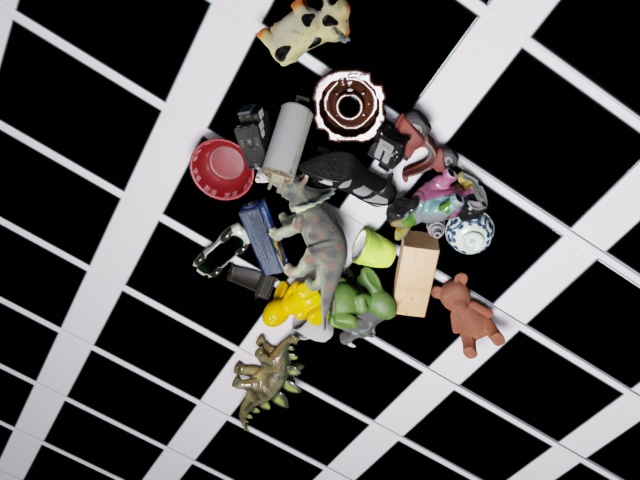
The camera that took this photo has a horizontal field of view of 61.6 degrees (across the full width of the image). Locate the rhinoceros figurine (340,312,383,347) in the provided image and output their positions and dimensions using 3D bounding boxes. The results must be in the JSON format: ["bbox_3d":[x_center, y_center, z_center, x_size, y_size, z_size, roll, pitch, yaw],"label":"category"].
[{"bbox_3d":[0.123,0.224,1.504,0.112,0.073,0.190,37,116,-25],"label":"rhinoceros figurine"}]

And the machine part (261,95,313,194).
[{"bbox_3d":[-0.074,-0.221,1.218,0.079,0.079,0.243,15,76,-1],"label":"machine part"}]

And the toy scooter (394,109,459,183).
[{"bbox_3d":[0.220,-0.205,1.247,0.135,0.075,0.183,-36,112,28],"label":"toy scooter"}]

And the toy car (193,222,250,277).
[{"bbox_3d":[-0.264,0.031,1.456,0.073,0.056,0.202,40,118,-21],"label":"toy car"}]

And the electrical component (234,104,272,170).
[{"bbox_3d":[-0.151,-0.244,1.251,0.058,0.115,0.134,-8,118,11],"label":"electrical component"}]

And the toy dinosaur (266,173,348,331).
[{"bbox_3d":[-0.003,0.002,1.306,0.192,0.131,0.404,-28,88,31],"label":"toy dinosaur"}]

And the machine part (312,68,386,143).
[{"bbox_3d":[0.068,-0.306,1.221,0.179,0.056,0.179,4,119,7],"label":"machine part"}]

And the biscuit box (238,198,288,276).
[{"bbox_3d":[-0.147,-0.007,1.415,0.063,0.059,0.202,-11,117,15],"label":"biscuit box"}]

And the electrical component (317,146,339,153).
[{"bbox_3d":[0.032,-0.191,1.309,0.094,0.021,0.063,21,119,-4],"label":"electrical component"}]

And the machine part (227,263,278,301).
[{"bbox_3d":[-0.193,0.113,1.487,0.139,0.039,0.084,23,83,4],"label":"machine part"}]

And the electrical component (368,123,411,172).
[{"bbox_3d":[0.150,-0.198,1.218,0.075,0.048,0.119,38,141,13],"label":"electrical component"}]

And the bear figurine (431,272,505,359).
[{"bbox_3d":[0.386,0.193,1.416,0.120,0.132,0.195,-29,118,15],"label":"bear figurine"}]

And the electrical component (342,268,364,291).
[{"bbox_3d":[0.081,0.122,1.467,0.078,0.045,0.102,-10,124,-20],"label":"electrical component"}]

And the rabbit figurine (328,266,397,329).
[{"bbox_3d":[0.112,0.156,1.383,0.170,0.159,0.121,4,159,-9],"label":"rabbit figurine"}]

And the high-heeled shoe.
[{"bbox_3d":[0.066,-0.134,1.279,0.249,0.086,0.145,8,155,-6],"label":"high-heeled shoe"}]

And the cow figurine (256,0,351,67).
[{"bbox_3d":[-0.021,-0.443,1.141,0.195,0.085,0.127,-30,105,19],"label":"cow figurine"}]

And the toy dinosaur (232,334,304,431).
[{"bbox_3d":[-0.169,0.438,1.643,0.198,0.105,0.471,30,123,-13],"label":"toy dinosaur"}]

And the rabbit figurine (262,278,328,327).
[{"bbox_3d":[-0.080,0.168,1.448,0.173,0.162,0.121,-29,115,-2],"label":"rabbit figurine"}]

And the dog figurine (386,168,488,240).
[{"bbox_3d":[0.267,-0.075,1.293,0.191,0.108,0.219,10,150,-39],"label":"dog figurine"}]

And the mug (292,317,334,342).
[{"bbox_3d":[-0.021,0.252,1.531,0.107,0.081,0.109,35,113,-22],"label":"mug"}]
